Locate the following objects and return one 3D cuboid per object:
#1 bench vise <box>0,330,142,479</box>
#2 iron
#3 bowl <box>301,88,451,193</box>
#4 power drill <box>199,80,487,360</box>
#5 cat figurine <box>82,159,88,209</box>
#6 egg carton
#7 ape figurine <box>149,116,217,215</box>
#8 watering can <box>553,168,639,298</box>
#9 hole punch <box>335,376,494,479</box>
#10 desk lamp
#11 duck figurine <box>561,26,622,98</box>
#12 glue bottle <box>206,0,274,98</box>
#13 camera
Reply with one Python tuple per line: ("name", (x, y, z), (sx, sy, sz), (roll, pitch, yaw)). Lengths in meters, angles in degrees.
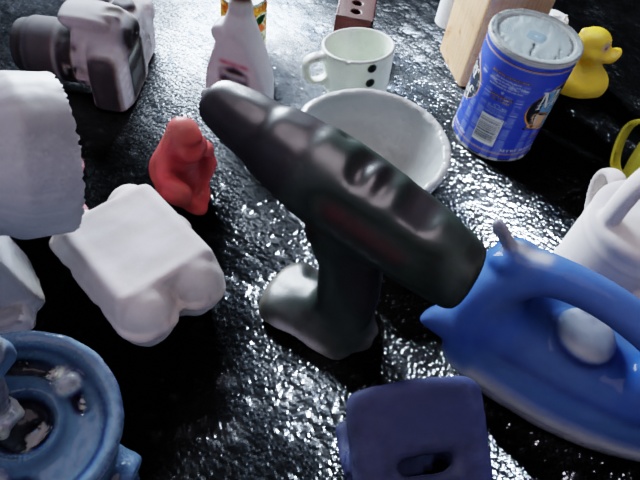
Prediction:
("bench vise", (-0.219, 0.099, 0.337), (0.207, 0.220, 0.121), (6, 52, -4))
("iron", (0.222, 0.083, 0.465), (0.258, 0.141, 0.119), (30, 55, 14))
("bowl", (0.049, -0.081, 0.607), (0.167, 0.075, 0.167), (4, 52, -5))
("power drill", (0.004, 0.002, 0.452), (0.229, 0.208, 0.076), (27, 54, 12))
("cat figurine", (-0.267, -0.091, 0.540), (0.067, 0.118, 0.127), (-12, 55, -17))
("egg carton", (-0.157, 0.019, 0.503), (0.107, 0.069, 0.150), (-35, 65, -29))
("ape figurine", (-0.134, -0.081, 0.569), (0.076, 0.092, 0.078), (34, 56, 17))
("watering can", (0.286, 0.000, 0.505), (0.101, 0.194, 0.172), (-17, 57, -20))
("hole punch", (0.073, 0.160, 0.416), (0.109, 0.091, 0.101), (-5, 54, -12))
("desk lamp", (-0.268, -0.011, 0.418), (0.204, 0.213, 0.117), (-23, 59, -24))
("duck figurine", (0.351, -0.247, 0.773), (0.104, 0.086, 0.077), (16, 52, 4))
("glue bottle", (-0.087, -0.208, 0.621), (0.078, 0.173, 0.037), (16, 52, 4))
("camera", (-0.272, -0.235, 0.660), (0.137, 0.101, 0.143), (7, 52, -3))
